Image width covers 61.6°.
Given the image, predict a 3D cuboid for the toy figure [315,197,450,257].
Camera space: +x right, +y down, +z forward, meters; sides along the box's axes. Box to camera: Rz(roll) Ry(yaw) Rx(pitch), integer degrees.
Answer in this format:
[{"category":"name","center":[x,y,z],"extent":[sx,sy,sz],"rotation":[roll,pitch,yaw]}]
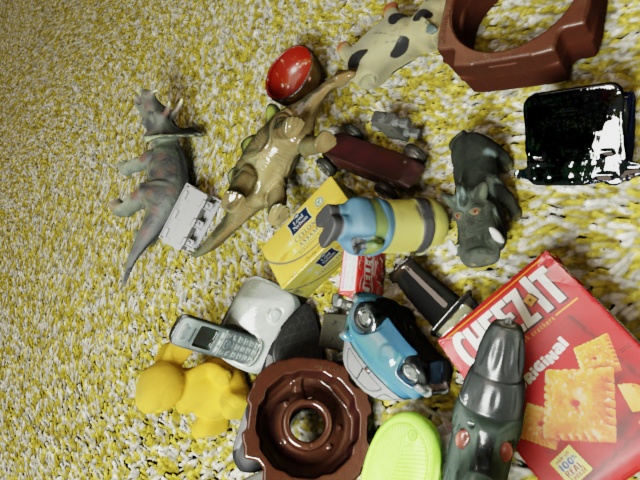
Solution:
[{"category":"toy figure","center":[0.088,-0.018,0.710],"extent":[0.089,0.180,0.082],"rotation":[-19,70,61]}]

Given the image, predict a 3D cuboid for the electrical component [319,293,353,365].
[{"category":"electrical component","center":[0.032,0.129,0.776],"extent":[0.078,0.045,0.102],"rotation":[7,77,38]}]

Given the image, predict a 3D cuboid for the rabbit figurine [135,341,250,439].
[{"category":"rabbit figurine","center":[-0.204,0.220,0.837],"extent":[0.122,0.173,0.162],"rotation":[-36,57,36]}]

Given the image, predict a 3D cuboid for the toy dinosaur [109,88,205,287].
[{"category":"toy dinosaur","center":[-0.330,-0.113,1.119],"extent":[0.192,0.131,0.405],"rotation":[-19,68,32]}]

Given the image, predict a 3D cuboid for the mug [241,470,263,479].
[{"category":"mug","center":[-0.062,0.344,0.731],"extent":[0.107,0.109,0.081],"rotation":[-31,50,9]}]

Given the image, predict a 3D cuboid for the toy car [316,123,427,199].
[{"category":"toy car","center":[0.079,-0.119,0.833],"extent":[0.202,0.053,0.089],"rotation":[29,75,42]}]

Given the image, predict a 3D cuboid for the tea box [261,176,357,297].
[{"category":"tea box","center":[-0.002,-0.003,0.840],"extent":[0.169,0.068,0.098],"rotation":[-46,51,16]}]

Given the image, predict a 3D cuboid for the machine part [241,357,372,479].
[{"category":"machine part","center":[-0.017,0.241,0.706],"extent":[0.179,0.056,0.179],"rotation":[2,66,-5]}]

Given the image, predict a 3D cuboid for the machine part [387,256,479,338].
[{"category":"machine part","center":[0.149,0.077,0.704],"extent":[0.139,0.039,0.084],"rotation":[42,109,27]}]

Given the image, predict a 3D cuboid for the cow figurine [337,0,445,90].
[{"category":"cow figurine","center":[0.129,-0.312,0.851],"extent":[0.195,0.085,0.127],"rotation":[-32,50,22]}]

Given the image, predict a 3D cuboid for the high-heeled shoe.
[{"category":"high-heeled shoe","center":[-0.067,0.225,0.821],"extent":[0.145,0.086,0.249],"rotation":[-43,24,56]}]

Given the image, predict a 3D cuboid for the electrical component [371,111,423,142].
[{"category":"electrical component","center":[0.109,-0.176,0.824],"extent":[0.094,0.063,0.021],"rotation":[22,87,43]}]

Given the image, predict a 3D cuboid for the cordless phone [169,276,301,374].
[{"category":"cordless phone","center":[-0.132,0.116,0.819],"extent":[0.089,0.184,0.146],"rotation":[31,93,46]}]

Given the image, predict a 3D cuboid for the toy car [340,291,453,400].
[{"category":"toy car","center":[0.086,0.149,0.693],"extent":[0.103,0.109,0.162],"rotation":[-50,58,21]}]

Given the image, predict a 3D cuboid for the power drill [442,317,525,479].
[{"category":"power drill","center":[0.139,0.208,0.475],"extent":[0.086,0.207,0.231],"rotation":[9,114,11]}]

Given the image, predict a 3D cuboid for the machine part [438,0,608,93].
[{"category":"machine part","center":[0.275,-0.310,0.733],"extent":[0.201,0.087,0.201],"rotation":[3,76,39]}]

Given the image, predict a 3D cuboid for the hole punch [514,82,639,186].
[{"category":"hole punch","center":[0.312,-0.123,0.642],"extent":[0.142,0.092,0.115],"rotation":[2,103,36]}]

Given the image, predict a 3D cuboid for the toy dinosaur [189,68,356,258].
[{"category":"toy dinosaur","center":[-0.100,-0.107,0.908],"extent":[0.471,0.105,0.199],"rotation":[-47,25,19]}]

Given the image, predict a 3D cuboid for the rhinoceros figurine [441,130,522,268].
[{"category":"rhinoceros figurine","center":[0.201,-0.053,0.673],"extent":[0.073,0.112,0.190],"rotation":[-13,57,32]}]
